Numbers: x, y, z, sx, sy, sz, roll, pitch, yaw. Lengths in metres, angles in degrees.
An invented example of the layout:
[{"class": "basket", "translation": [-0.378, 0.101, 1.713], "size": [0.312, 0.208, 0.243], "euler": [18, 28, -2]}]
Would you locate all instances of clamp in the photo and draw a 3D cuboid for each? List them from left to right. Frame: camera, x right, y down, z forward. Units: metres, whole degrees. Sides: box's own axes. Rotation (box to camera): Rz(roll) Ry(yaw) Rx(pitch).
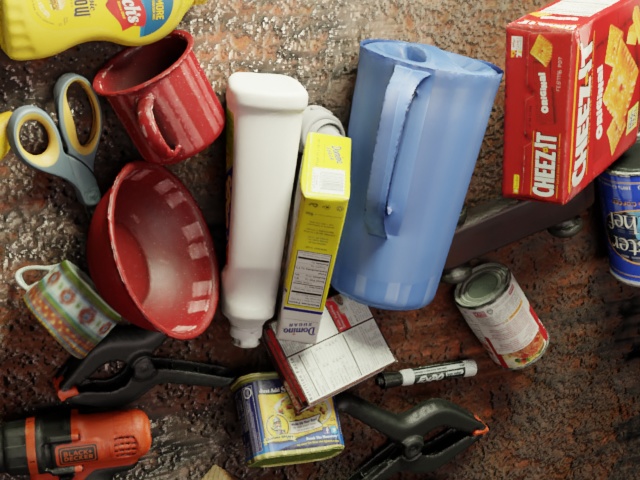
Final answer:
[{"class": "clamp", "translation": [-0.161, 0.118, 1.006], "size": [0.171, 0.039, 0.120], "euler": [-26, 115, -8]}, {"class": "clamp", "translation": [0.089, 0.213, 1.159], "size": [0.209, 0.036, 0.164], "euler": [-13, 124, -22]}]

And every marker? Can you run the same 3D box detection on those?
[{"class": "marker", "translation": [0.115, 0.146, 1.161], "size": [0.121, 0.020, 0.020], "euler": [-5, 111, -24]}]

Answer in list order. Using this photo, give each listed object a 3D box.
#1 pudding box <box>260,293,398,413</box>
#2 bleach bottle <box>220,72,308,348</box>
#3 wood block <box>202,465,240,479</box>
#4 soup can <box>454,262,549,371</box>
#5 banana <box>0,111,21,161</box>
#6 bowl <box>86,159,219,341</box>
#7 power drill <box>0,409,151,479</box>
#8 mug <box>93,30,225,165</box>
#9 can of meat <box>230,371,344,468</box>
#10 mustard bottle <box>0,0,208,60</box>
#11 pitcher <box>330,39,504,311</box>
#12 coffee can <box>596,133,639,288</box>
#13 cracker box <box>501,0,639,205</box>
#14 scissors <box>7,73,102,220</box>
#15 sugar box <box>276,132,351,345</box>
[{"class": "pudding box", "translation": [0.008, 0.105, 1.047], "size": [0.113, 0.039, 0.090], "euler": [-22, 81, -27]}, {"class": "bleach bottle", "translation": [-0.058, -0.019, 0.965], "size": [0.068, 0.102, 0.251], "euler": [2, 108, -10]}, {"class": "wood block", "translation": [-0.051, 0.334, 1.110], "size": [0.091, 0.090, 0.205], "euler": [-49, 122, 0]}, {"class": "soup can", "translation": [0.195, 0.082, 1.146], "size": [0.068, 0.069, 0.102], "euler": [-40, 120, -7]}, {"class": "banana", "translation": [-0.334, -0.054, 0.857], "size": [0.197, 0.037, 0.069], "euler": [-13, 114, -21]}, {"class": "bowl", "translation": [-0.153, 0.015, 0.929], "size": [0.055, 0.162, 0.162], "euler": [-17, 123, 24]}, {"class": "power drill", "translation": [-0.245, 0.248, 0.996], "size": [0.184, 0.057, 0.188], "euler": [-5, 115, -9]}, {"class": "mug", "translation": [-0.131, -0.111, 0.892], "size": [0.093, 0.117, 0.081], "euler": [-20, 125, 10]}, {"class": "can of meat", "translation": [-0.031, 0.176, 1.055], "size": [0.101, 0.058, 0.084], "euler": [-2, 67, -25]}, {"class": "mustard bottle", "translation": [-0.167, -0.205, 0.869], "size": [0.191, 0.058, 0.096], "euler": [-12, 112, -22]}, {"class": "pitcher", "translation": [0.076, -0.059, 0.996], "size": [0.149, 0.145, 0.243], "euler": [0, 111, -29]}, {"class": "coffee can", "translation": [0.358, -0.033, 1.161], "size": [0.102, 0.103, 0.140], "euler": [-24, 117, -16]}, {"class": "cracker box", "translation": [0.249, -0.145, 1.027], "size": [0.213, 0.072, 0.164], "euler": [-33, 127, -51]}, {"class": "scissors", "translation": [-0.217, -0.042, 0.919], "size": [0.096, 0.016, 0.202], "euler": [-20, 119, -40]}, {"class": "sugar box", "translation": [-0.006, 0.001, 0.969], "size": [0.048, 0.093, 0.176], "euler": [7, 130, -2]}]
